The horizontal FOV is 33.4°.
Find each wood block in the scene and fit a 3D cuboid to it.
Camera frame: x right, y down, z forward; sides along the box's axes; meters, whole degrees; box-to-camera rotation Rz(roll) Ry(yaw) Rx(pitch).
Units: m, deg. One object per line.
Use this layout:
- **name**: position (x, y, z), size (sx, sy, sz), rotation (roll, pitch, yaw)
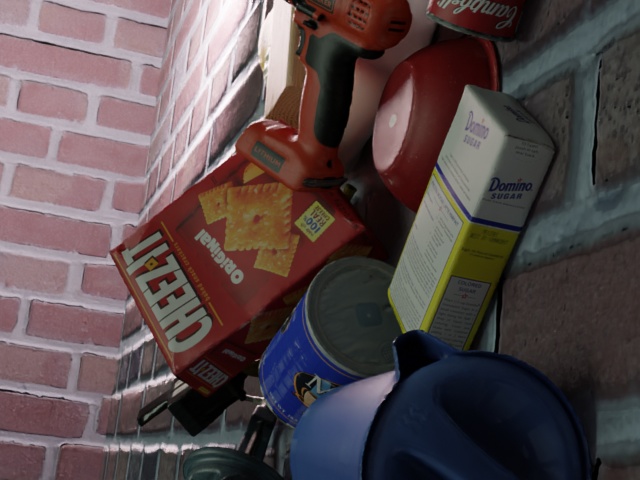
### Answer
- **wood block**: position (0.001, -0.227, 1.153), size (0.090, 0.090, 0.206), rotation (133, 144, -62)

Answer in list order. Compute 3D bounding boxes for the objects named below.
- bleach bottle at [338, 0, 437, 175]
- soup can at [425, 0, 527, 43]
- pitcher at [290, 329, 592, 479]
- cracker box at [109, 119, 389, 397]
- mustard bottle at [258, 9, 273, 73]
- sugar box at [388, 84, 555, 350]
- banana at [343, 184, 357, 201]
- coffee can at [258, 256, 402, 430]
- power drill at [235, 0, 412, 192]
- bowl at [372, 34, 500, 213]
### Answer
- **bleach bottle**: position (0.036, -0.134, 1.024), size (0.251, 0.068, 0.102), rotation (121, 171, -62)
- **soup can**: position (0.122, -0.199, 0.755), size (0.068, 0.068, 0.102), rotation (-112, 36, -62)
- **pitcher**: position (0.061, 0.152, 0.675), size (0.243, 0.145, 0.149), rotation (147, 144, -74)
- **cracker box**: position (-0.070, 0.012, 0.983), size (0.214, 0.072, 0.164), rotation (-37, 55, 3)
- **mustard bottle**: position (-0.028, -0.264, 1.334), size (0.192, 0.058, 0.096), rotation (178, 104, -74)
- **sugar box**: position (0.102, -0.010, 0.752), size (0.093, 0.048, 0.176), rotation (-108, 36, -59)
- **banana**: position (-0.001, -0.026, 1.142), size (0.069, 0.037, 0.198), rotation (-61, 17, -4)
- **coffee can**: position (0.016, 0.091, 0.881), size (0.140, 0.102, 0.103), rotation (124, 152, -55)
- **power drill**: position (-0.016, -0.148, 0.902), size (0.185, 0.057, 0.188), rotation (38, 123, 40)
- **bowl**: position (0.083, -0.092, 0.850), size (0.162, 0.055, 0.162), rotation (-170, 90, -75)
